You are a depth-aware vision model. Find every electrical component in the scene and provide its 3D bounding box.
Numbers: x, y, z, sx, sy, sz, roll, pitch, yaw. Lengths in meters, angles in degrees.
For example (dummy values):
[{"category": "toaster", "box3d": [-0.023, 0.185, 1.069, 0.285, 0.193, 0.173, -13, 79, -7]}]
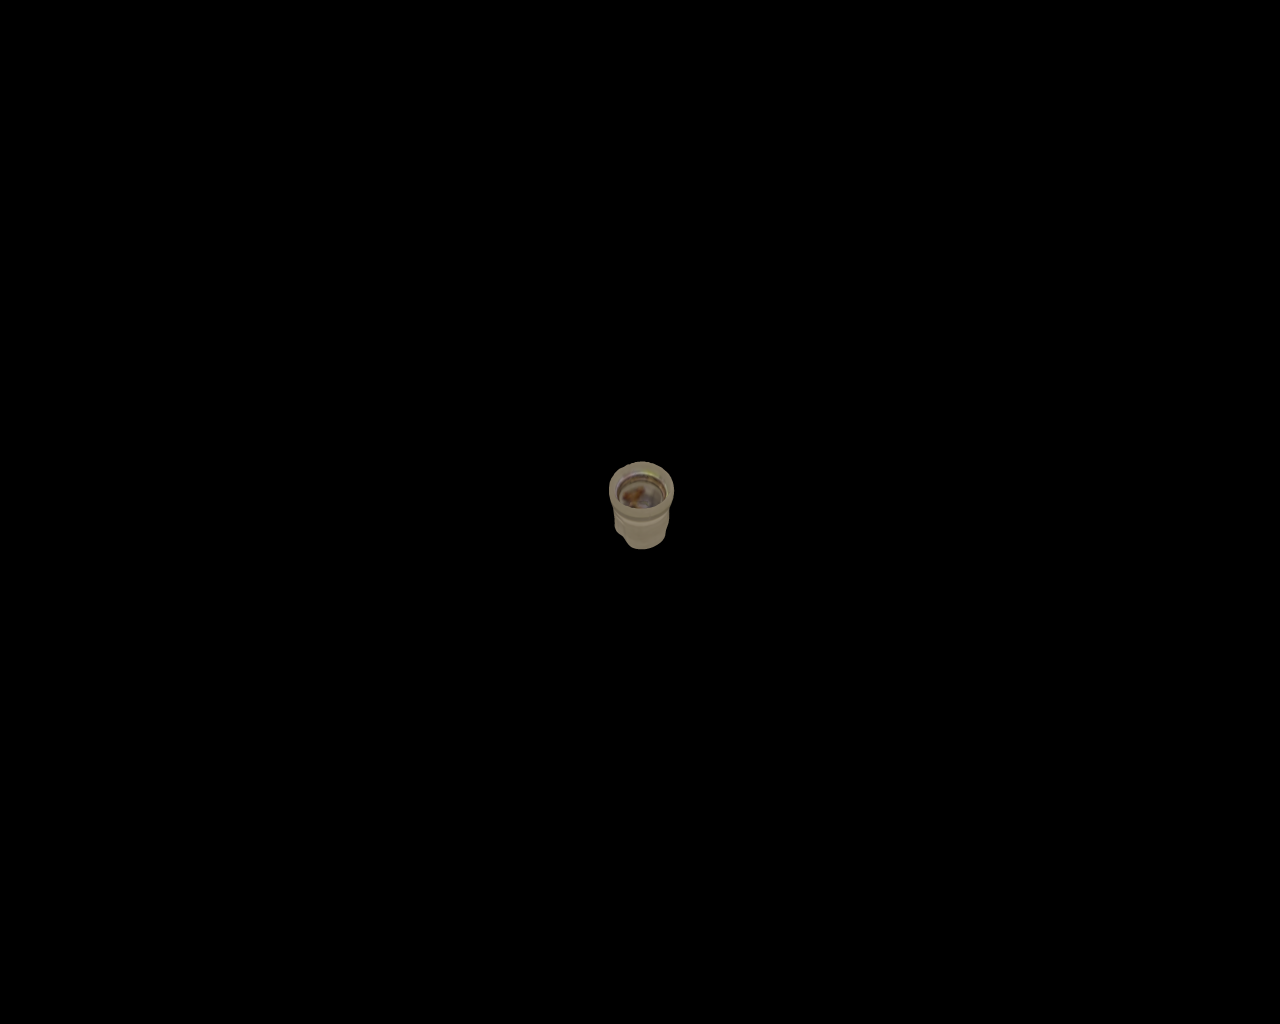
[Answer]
[{"category": "electrical component", "box3d": [0.001, -0.003, 0.650, 0.040, 0.040, 0.046, 0, -38, 0]}]
